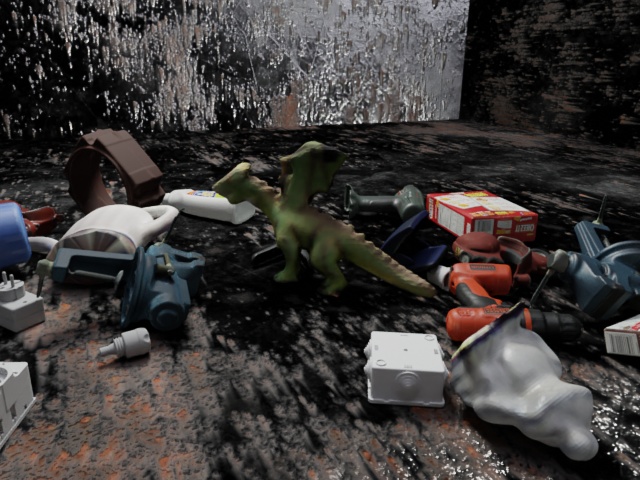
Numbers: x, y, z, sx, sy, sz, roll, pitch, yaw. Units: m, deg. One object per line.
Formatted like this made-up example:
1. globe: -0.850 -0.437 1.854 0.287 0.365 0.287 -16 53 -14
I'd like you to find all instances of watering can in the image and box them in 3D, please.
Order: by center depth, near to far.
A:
1. watering can: -0.437 0.008 0.962 0.347 0.102 0.228 -14 22 2

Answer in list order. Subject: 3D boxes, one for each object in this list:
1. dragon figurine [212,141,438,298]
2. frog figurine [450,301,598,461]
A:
1. dragon figurine: 0.003 -0.044 0.871 0.411 0.238 0.124 10 30 21
2. frog figurine: 0.228 0.168 0.567 0.138 0.120 0.162 -8 55 -48
